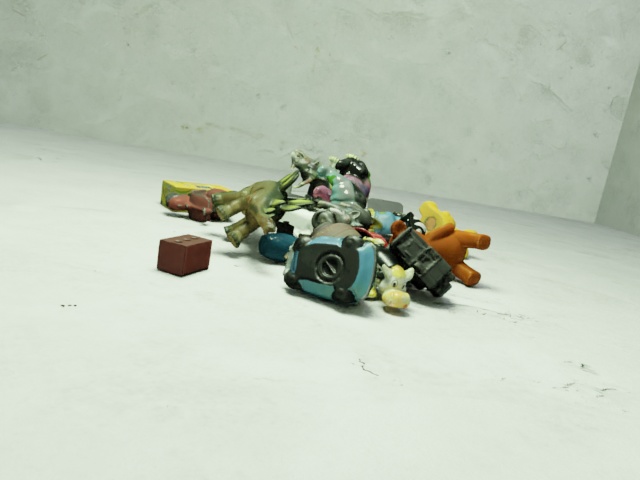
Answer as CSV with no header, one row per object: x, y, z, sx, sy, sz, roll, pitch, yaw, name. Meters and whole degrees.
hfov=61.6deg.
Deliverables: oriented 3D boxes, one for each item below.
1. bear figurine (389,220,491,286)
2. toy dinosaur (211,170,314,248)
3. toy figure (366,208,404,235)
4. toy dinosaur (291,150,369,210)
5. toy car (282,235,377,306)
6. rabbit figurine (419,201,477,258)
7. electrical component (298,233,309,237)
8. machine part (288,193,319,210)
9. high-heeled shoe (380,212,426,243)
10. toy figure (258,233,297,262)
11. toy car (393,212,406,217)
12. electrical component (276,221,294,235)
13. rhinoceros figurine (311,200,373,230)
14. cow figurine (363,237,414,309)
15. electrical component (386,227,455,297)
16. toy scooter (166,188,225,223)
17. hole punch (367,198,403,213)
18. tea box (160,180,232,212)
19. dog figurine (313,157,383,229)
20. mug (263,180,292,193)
0.237,0.023,1.115,0.196,0.120,0.132,4,15,-38,bear figurine
-0.124,-0.078,1.147,0.199,0.105,0.472,-21,18,-8,toy dinosaur
0.134,-0.035,1.397,0.180,0.082,0.089,2,-32,2,toy figure
0.051,-0.119,1.569,0.131,0.192,0.404,17,-23,33,toy dinosaur
0.026,0.053,0.879,0.162,0.109,0.102,4,-15,27,toy car
0.347,-0.018,1.465,0.163,0.122,0.173,23,-2,39,rabbit figurine
-0.003,-0.003,1.229,0.078,0.045,0.102,9,11,-15,electrical component
-0.059,-0.104,1.382,0.139,0.039,0.084,10,17,-11,machine part
0.174,-0.025,1.243,0.086,0.145,0.248,-30,-29,31,high-heeled shoe
-0.046,0.016,1.065,0.154,0.064,0.058,8,-28,-36,toy figure
0.147,-0.046,1.466,0.202,0.089,0.053,16,10,23,toy car
-0.076,-0.009,1.140,0.021,0.063,0.094,2,13,-36,electrical component
0.045,-0.036,1.135,0.112,0.073,0.190,20,13,29,rhinoceros figurine
0.109,0.054,0.918,0.068,0.098,0.167,12,9,-27,cow figurine
0.183,0.044,0.977,0.134,0.058,0.115,48,-2,6,electrical component
-0.272,-0.083,1.311,0.184,0.075,0.135,-5,18,-42,toy scooter
0.182,-0.050,1.572,0.142,0.092,0.116,13,41,-2,hole punch
-0.324,-0.112,1.422,0.169,0.068,0.098,2,13,-38,tea box
0.089,-0.087,1.308,0.191,0.108,0.219,-22,60,-33,dog figurine
-0.134,-0.106,1.462,0.110,0.107,0.081,4,11,-8,mug
